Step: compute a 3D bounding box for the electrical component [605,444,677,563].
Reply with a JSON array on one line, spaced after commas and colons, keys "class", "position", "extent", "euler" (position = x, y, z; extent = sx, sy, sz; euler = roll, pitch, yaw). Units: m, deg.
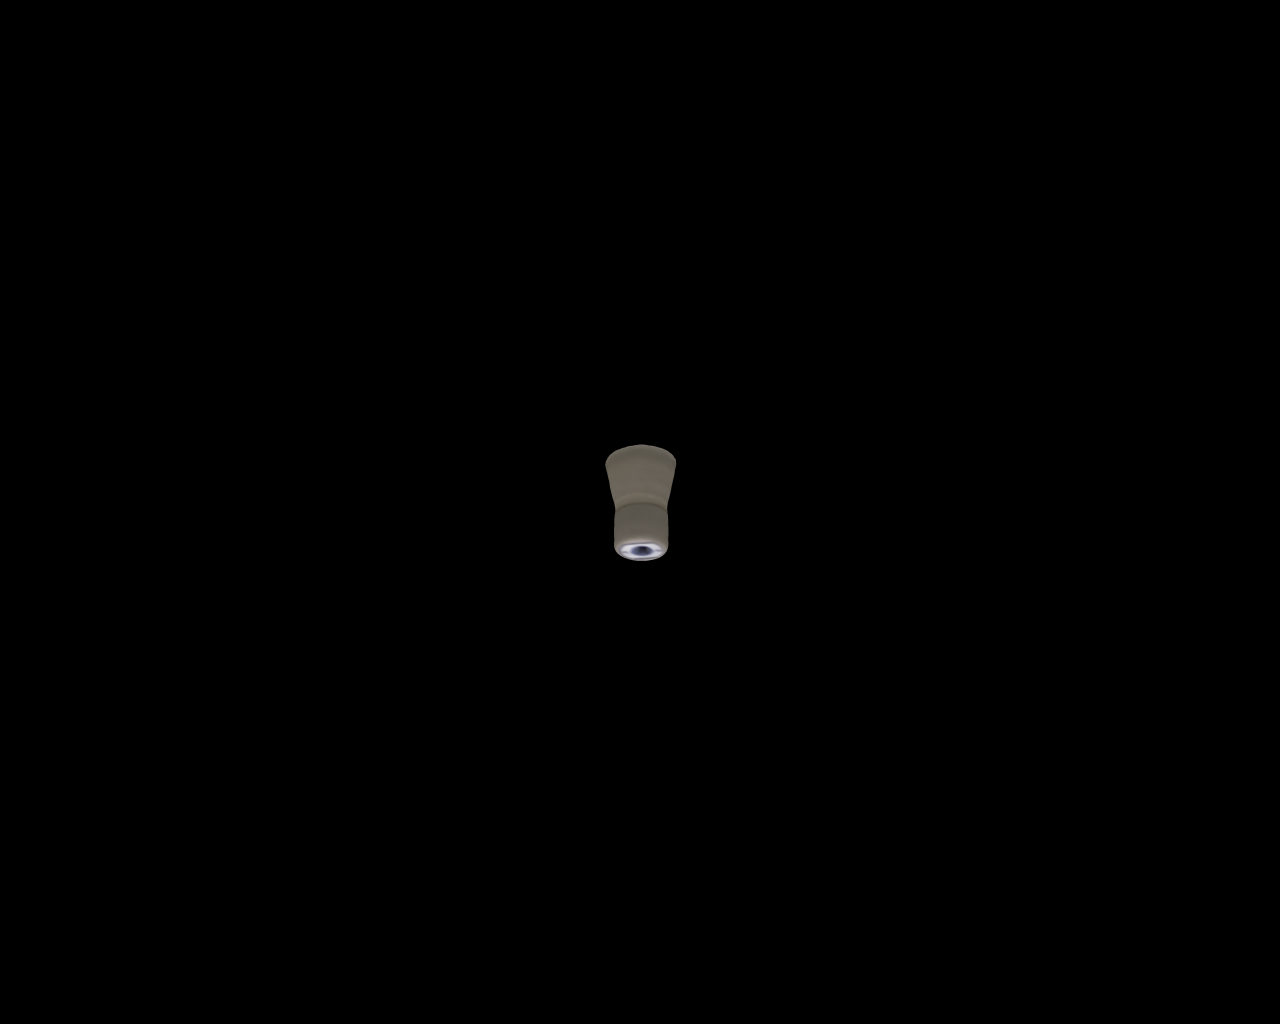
[{"class": "electrical component", "position": [0.001, -0.003, 0.650], "extent": [0.044, 0.065, 0.044], "euler": [0, -27, 0]}]
